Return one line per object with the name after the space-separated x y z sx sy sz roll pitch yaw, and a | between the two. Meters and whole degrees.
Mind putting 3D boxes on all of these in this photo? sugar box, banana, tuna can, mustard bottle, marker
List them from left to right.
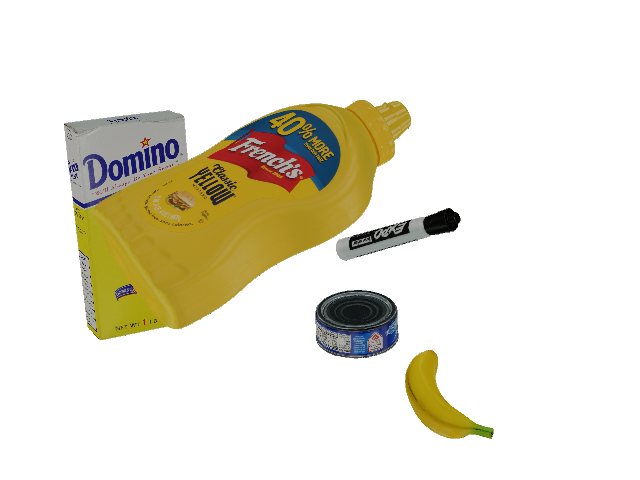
-0.153 -0.014 0.882 0.093 0.176 0.048 -11 20 -25 | sugar box
-0.028 -0.030 0.621 0.191 0.058 0.096 -30 45 -16 | mustard bottle
0.037 0.084 1.095 0.086 0.034 0.086 -2 25 1 | tuna can
0.063 -0.005 0.879 0.121 0.020 0.020 -16 -11 40 | marker
0.136 0.184 1.268 0.069 0.037 0.198 9 21 -19 | banana
